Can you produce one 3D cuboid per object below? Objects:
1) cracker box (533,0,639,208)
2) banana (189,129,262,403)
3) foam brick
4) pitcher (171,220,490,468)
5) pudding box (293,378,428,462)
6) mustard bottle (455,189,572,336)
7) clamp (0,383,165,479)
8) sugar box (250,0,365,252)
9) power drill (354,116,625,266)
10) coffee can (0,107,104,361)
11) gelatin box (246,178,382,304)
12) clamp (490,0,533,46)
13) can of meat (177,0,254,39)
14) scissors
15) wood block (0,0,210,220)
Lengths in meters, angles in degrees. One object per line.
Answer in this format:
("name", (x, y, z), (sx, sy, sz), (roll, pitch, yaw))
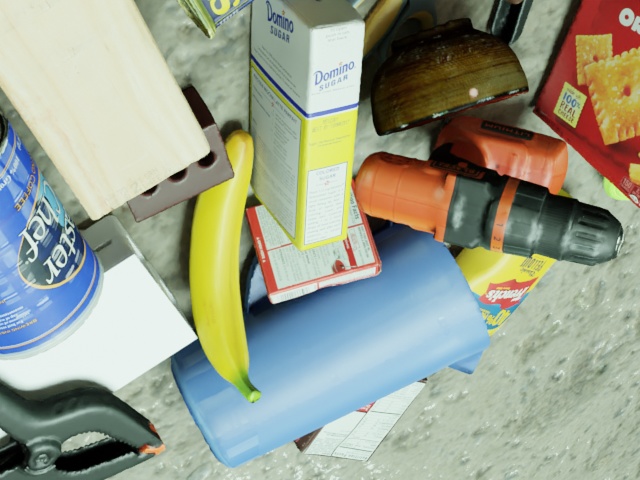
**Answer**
("cracker box", (0.267, -0.140, 0.801), (0.072, 0.164, 0.214), (-12, 137, -31))
("banana", (-0.069, 0.019, 0.793), (0.037, 0.070, 0.198), (-9, 97, -50))
("foam brick", (-0.106, -0.059, 0.733), (0.078, 0.051, 0.053), (-27, 136, -10))
("pitcher", (0.001, 0.075, 0.871), (0.242, 0.149, 0.145), (-28, 151, -5))
("pudding box", (0.036, 0.157, 1.014), (0.089, 0.039, 0.114), (16, 118, -41))
("mustard bottle", (0.158, 0.033, 0.970), (0.096, 0.058, 0.192), (15, 118, -48))
("clamp", (-0.205, 0.138, 0.756), (0.209, 0.036, 0.165), (-1, 126, -34))
("sugar box", (-0.012, -0.090, 0.736), (0.048, 0.093, 0.176), (-14, 132, -24))
("power drill", (0.134, -0.040, 0.783), (0.187, 0.184, 0.057), (-38, 142, -66))
("coffee can", (-0.212, -0.005, 0.675), (0.102, 0.103, 0.140), (-30, 136, -7))
("gelatin box", (-0.005, 0.001, 0.816), (0.089, 0.073, 0.030), (-16, 162, -3))
("clamp", (0.146, -0.224, 0.756), (0.120, 0.039, 0.172), (5, 119, -54))
("can of meat", (-0.062, -0.189, 0.648), (0.084, 0.057, 0.102), (-37, 137, -4))
("scissors", (0.085, -0.197, 0.762), (0.202, 0.016, 0.096), (-47, 137, 10))
("wood block", (-0.153, -0.123, 0.621), (0.090, 0.091, 0.206), (-31, 136, -7))
